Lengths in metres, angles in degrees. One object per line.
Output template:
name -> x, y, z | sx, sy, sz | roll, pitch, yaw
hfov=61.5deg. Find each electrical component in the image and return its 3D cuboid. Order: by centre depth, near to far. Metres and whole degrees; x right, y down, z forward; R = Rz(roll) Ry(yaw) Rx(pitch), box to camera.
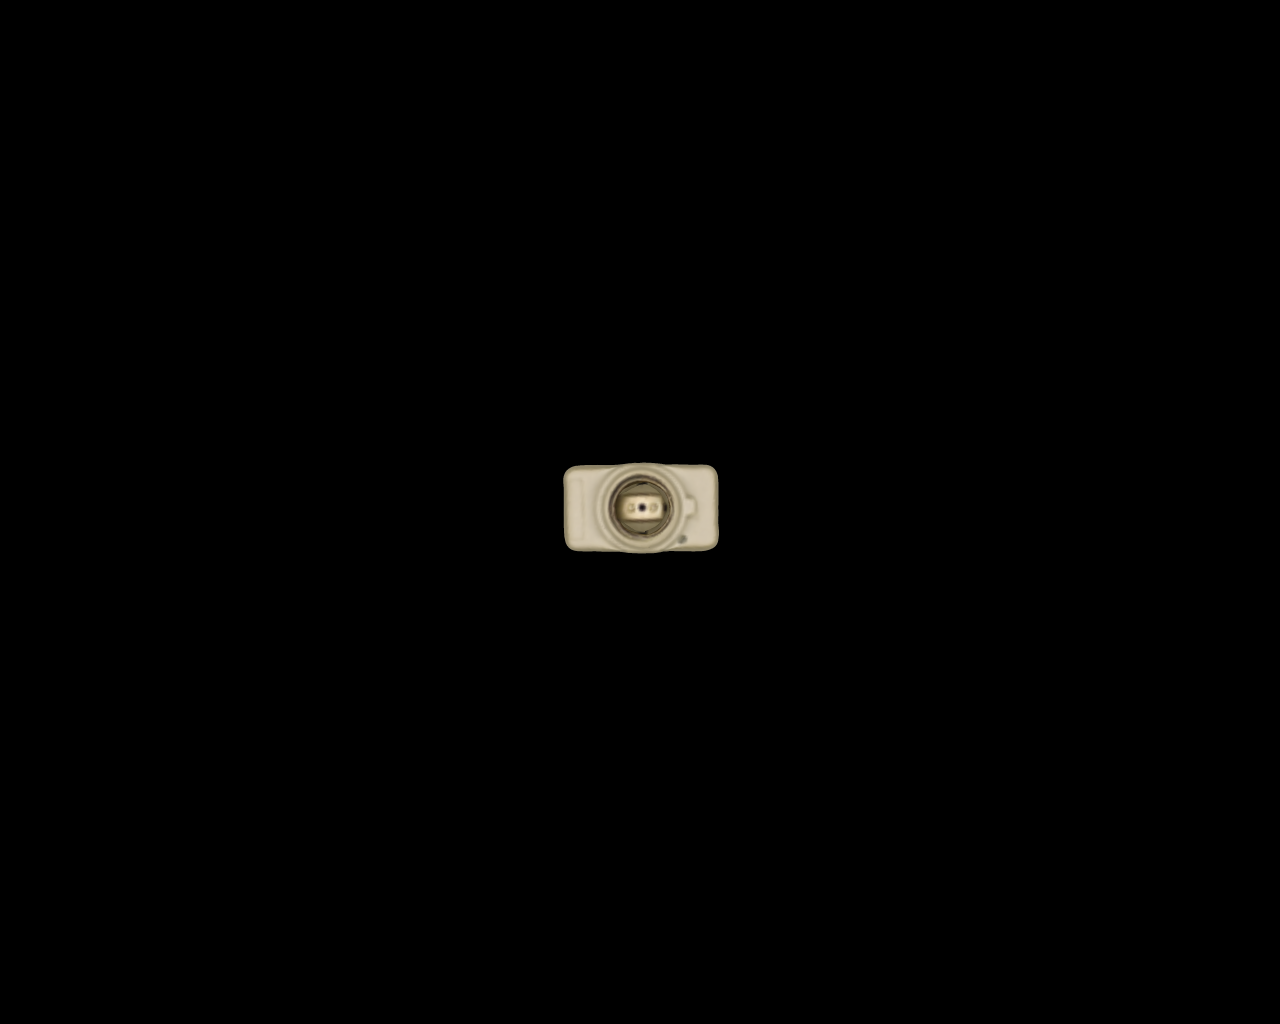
electrical component -> 0.001, -0.003, 0.650 | 0.089, 0.050, 0.056 | 0, 0, 0
